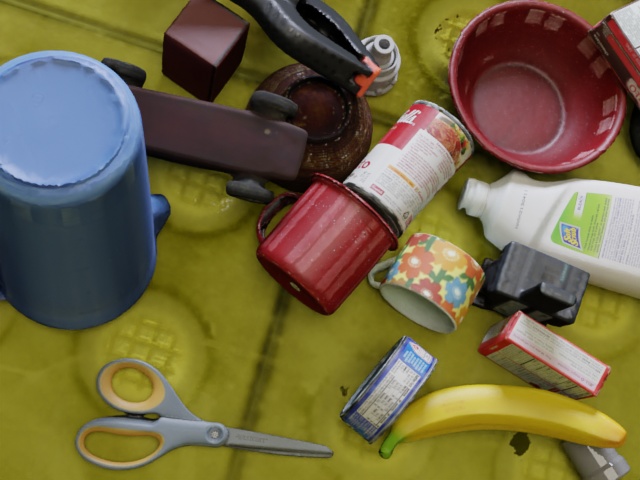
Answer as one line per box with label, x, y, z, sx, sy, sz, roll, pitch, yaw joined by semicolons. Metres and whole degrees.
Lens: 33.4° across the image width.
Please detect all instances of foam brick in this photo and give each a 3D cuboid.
foam brick;-0.096;-0.160;0.893;0.051;0.078;0.053;33;71;1

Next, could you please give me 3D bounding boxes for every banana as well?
banana;0.142;0.146;0.860;0.197;0.037;0.069;-4;46;-2

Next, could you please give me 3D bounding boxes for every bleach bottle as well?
bleach bottle;0.244;-0.011;0.917;0.251;0.068;0.102;17;73;-2

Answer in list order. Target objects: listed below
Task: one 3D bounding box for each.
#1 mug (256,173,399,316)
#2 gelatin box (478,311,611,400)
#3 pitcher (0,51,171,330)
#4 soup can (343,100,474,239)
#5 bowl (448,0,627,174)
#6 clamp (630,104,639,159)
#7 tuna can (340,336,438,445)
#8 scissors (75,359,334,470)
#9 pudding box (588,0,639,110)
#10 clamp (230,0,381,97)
mug;-0.006;0.001;0.868;0.117;0.093;0.081;33;77;32
gelatin box;0.183;0.097;0.873;0.089;0.073;0.030;31;74;0
pitcher;-0.190;-0.026;0.758;0.145;0.243;0.149;20;68;-1
soup can;0.073;-0.058;0.898;0.068;0.068;0.102;41;75;3
bowl;0.183;-0.126;0.937;0.162;0.055;0.162;3;74;-10
clamp;0.307;-0.127;0.967;0.120;0.039;0.171;9;71;-6
tuna can;0.054;0.117;0.842;0.034;0.086;0.086;39;74;3
scissors;-0.093;0.137;0.851;0.201;0.016;0.096;-5;77;-10
pudding box;0.302;-0.170;0.933;0.113;0.039;0.090;-28;83;-27
clamp;-0.041;-0.195;0.874;0.210;0.036;0.164;46;31;12
